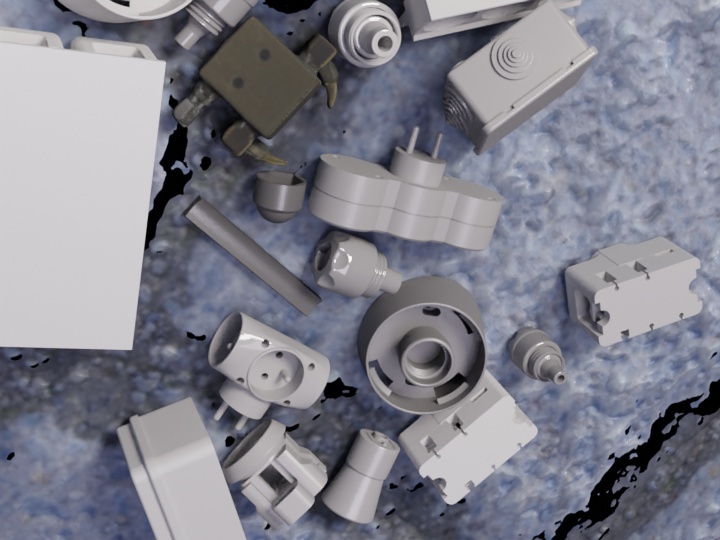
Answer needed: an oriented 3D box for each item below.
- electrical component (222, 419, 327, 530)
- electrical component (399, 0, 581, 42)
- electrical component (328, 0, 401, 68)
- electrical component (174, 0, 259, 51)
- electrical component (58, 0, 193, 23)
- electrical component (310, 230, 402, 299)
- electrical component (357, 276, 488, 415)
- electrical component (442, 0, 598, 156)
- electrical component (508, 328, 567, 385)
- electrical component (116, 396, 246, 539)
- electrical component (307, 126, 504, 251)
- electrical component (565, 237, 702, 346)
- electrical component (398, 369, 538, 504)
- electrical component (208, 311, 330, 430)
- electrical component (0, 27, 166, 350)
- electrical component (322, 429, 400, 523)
[{"bbox_3d":[-0.063,0.147,0.788,0.058,0.078,0.057,-43,98,2],"label":"electrical component"},{"bbox_3d":[0.088,-0.196,0.695,0.121,0.079,0.063,-15,88,-13],"label":"electrical component"},{"bbox_3d":[0.006,-0.151,0.690,0.043,0.062,0.043,-7,114,-17],"label":"electrical component"},{"bbox_3d":[-0.091,-0.162,0.667,0.061,0.035,0.035,-46,119,7],"label":"electrical component"},{"bbox_3d":[-0.138,-0.194,0.634,0.099,0.064,0.099,-10,110,-29],"label":"electrical component"},{"bbox_3d":[0.000,0.000,0.762,0.062,0.043,0.043,20,104,-27],"label":"electrical component"},{"bbox_3d":[0.048,0.057,0.805,0.099,0.064,0.099,-2,110,-4],"label":"electrical component"},{"bbox_3d":[0.102,-0.127,0.715,0.100,0.099,0.048,-36,86,0],"label":"electrical component"},{"bbox_3d":[0.141,0.070,0.831,0.035,0.061,0.035,-7,114,-17],"label":"electrical component"},{"bbox_3d":[-0.126,0.158,0.766,0.057,0.078,0.113,-21,117,-13],"label":"electrical component"},{"bbox_3d":[0.037,-0.062,0.743,0.138,0.052,0.073,9,109,-23],"label":"electrical component"},{"bbox_3d":[0.210,0.014,0.835,0.089,0.055,0.050,-18,117,-12],"label":"electrical component"},{"bbox_3d":[0.082,0.126,0.837,0.089,0.055,0.050,-40,119,0],"label":"electrical component"},{"bbox_3d":[-0.074,0.080,0.769,0.077,0.044,0.079,30,100,-27],"label":"electrical component"},{"bbox_3d":[-0.188,-0.049,0.666,0.105,0.060,0.186,3,111,-21],"label":"electrical component"},{"bbox_3d":[0.003,0.156,0.832,0.044,0.044,0.065,21,99,-26],"label":"electrical component"}]
